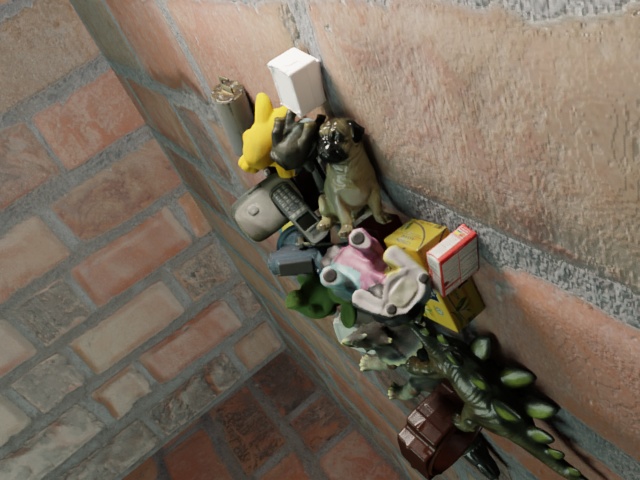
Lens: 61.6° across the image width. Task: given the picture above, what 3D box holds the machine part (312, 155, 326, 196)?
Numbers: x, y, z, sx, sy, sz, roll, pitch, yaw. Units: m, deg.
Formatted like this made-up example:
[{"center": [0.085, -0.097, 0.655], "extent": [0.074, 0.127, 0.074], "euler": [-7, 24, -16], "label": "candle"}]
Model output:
[{"center": [0.007, -0.116, 1.081], "extent": [0.084, 0.039, 0.138], "euler": [41, 163, 53], "label": "machine part"}]

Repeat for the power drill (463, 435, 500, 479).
[{"center": [0.344, 0.510, 1.383], "extent": [0.232, 0.086, 0.207], "euler": [52, 169, 10], "label": "power drill"}]

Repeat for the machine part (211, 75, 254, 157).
[{"center": [-0.188, -0.274, 1.230], "extent": [0.079, 0.079, 0.243], "euler": [43, 163, 33], "label": "machine part"}]

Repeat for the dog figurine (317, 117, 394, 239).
[{"center": [0.036, -0.117, 0.915], "extent": [0.172, 0.121, 0.190], "euler": [17, 127, 60], "label": "dog figurine"}]

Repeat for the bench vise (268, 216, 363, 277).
[{"center": [0.000, 0.005, 1.177], "extent": [0.241, 0.224, 0.128], "euler": [-92, -18, -60], "label": "bench vise"}]

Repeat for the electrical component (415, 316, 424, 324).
[{"center": [0.168, 0.088, 0.953], "extent": [0.078, 0.102, 0.045], "euler": [27, 167, 7], "label": "electrical component"}]

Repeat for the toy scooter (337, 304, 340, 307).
[{"center": [0.035, 0.123, 1.459], "extent": [0.184, 0.075, 0.135], "euler": [39, 163, 32], "label": "toy scooter"}]

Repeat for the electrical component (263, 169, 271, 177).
[{"center": [-0.104, -0.118, 1.215], "extent": [0.094, 0.021, 0.063], "euler": [58, 162, -12], "label": "electrical component"}]

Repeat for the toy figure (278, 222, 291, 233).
[{"center": [-0.068, -0.036, 1.394], "extent": [0.180, 0.082, 0.089], "euler": [48, 165, 29], "label": "toy figure"}]

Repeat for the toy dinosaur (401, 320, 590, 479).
[{"center": [0.305, 0.283, 0.947], "extent": [0.471, 0.105, 0.198], "euler": [41, 157, 8], "label": "toy dinosaur"}]

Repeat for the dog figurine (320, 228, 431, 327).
[{"center": [0.082, 0.066, 0.867], "extent": [0.192, 0.108, 0.219], "euler": [30, 173, 11], "label": "dog figurine"}]

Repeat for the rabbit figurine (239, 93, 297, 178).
[{"center": [-0.091, -0.185, 1.014], "extent": [0.122, 0.162, 0.173], "euler": [21, -160, 3], "label": "rabbit figurine"}]

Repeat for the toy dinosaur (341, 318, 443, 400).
[{"center": [0.210, 0.267, 1.158], "extent": [0.404, 0.131, 0.192], "euler": [39, 146, -21], "label": "toy dinosaur"}]

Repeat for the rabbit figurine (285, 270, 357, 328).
[{"center": [0.027, 0.128, 1.210], "extent": [0.159, 0.121, 0.170], "euler": [45, 143, -15], "label": "rabbit figurine"}]

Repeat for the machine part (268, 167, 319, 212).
[{"center": [-0.061, -0.136, 1.202], "extent": [0.179, 0.056, 0.179], "euler": [48, 162, 20], "label": "machine part"}]

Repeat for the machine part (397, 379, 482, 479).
[{"center": [0.263, 0.391, 1.124], "extent": [0.087, 0.201, 0.201], "euler": [38, 158, 35], "label": "machine part"}]

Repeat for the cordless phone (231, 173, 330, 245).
[{"center": [-0.079, -0.035, 1.101], "extent": [0.184, 0.146, 0.088], "euler": [47, 169, 25], "label": "cordless phone"}]

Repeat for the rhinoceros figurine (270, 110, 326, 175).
[{"center": [-0.030, -0.164, 0.923], "extent": [0.190, 0.073, 0.112], "euler": [-54, -29, -71], "label": "rhinoceros figurine"}]

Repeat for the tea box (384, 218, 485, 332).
[{"center": [0.186, 0.056, 0.871], "extent": [0.169, 0.068, 0.098], "euler": [60, 164, -21], "label": "tea box"}]
